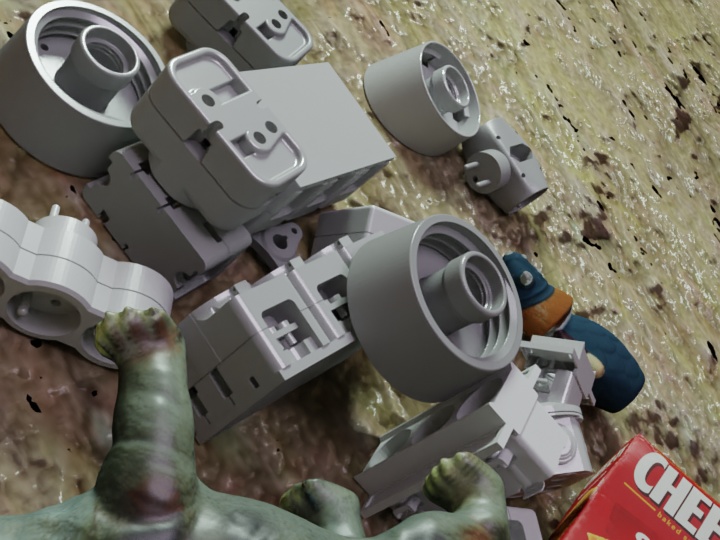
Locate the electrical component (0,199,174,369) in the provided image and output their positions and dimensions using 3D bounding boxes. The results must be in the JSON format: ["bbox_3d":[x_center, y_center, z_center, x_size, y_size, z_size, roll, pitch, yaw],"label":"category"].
[{"bbox_3d":[-0.167,-0.005,0.594,0.138,0.052,0.073,27,44,-27],"label":"electrical component"}]

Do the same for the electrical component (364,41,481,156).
[{"bbox_3d":[0.058,-0.149,0.941,0.099,0.064,0.099,31,48,-42],"label":"electrical component"}]

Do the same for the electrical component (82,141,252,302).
[{"bbox_3d":[-0.117,-0.034,0.668,0.089,0.050,0.056,52,38,2],"label":"electrical component"}]

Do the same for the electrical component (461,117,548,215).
[{"bbox_3d":[0.119,-0.089,0.949,0.079,0.043,0.077,-21,76,-50],"label":"electrical component"}]

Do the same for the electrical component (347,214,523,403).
[{"bbox_3d":[0.052,0.018,0.639,0.108,0.060,0.108,26,51,-36],"label":"electrical component"}]

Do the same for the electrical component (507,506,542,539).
[{"bbox_3d":[0.066,0.179,0.645,0.056,0.089,0.050,15,50,-36],"label":"electrical component"}]

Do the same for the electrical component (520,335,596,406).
[{"bbox_3d":[0.147,0.090,0.815,0.081,0.042,0.063,57,49,-47],"label":"electrical component"}]

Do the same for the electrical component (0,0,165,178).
[{"bbox_3d":[-0.170,-0.119,0.675,0.108,0.060,0.108,26,44,-28],"label":"electrical component"}]

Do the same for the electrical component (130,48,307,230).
[{"bbox_3d":[-0.087,-0.075,0.639,0.095,0.059,0.054,50,38,1],"label":"electrical component"}]

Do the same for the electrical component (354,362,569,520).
[{"bbox_3d":[0.064,0.116,0.668,0.063,0.121,0.078,48,38,-7],"label":"electrical component"}]

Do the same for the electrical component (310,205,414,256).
[{"bbox_3d":[0.000,0.000,0.751,0.047,0.066,0.076,20,77,-33],"label":"electrical component"}]

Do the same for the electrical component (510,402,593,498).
[{"bbox_3d":[0.120,0.126,0.751,0.080,0.080,0.051,8,60,-41],"label":"electrical component"}]

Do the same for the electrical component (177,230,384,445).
[{"bbox_3d":[-0.041,0.034,0.656,0.150,0.089,0.061,-26,80,-51],"label":"electrical component"}]

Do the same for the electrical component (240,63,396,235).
[{"bbox_3d":[-0.051,-0.086,0.744,0.089,0.062,0.150,55,28,4],"label":"electrical component"}]

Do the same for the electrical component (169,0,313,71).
[{"bbox_3d":[-0.091,-0.177,0.800,0.095,0.059,0.053,45,39,-7],"label":"electrical component"}]
